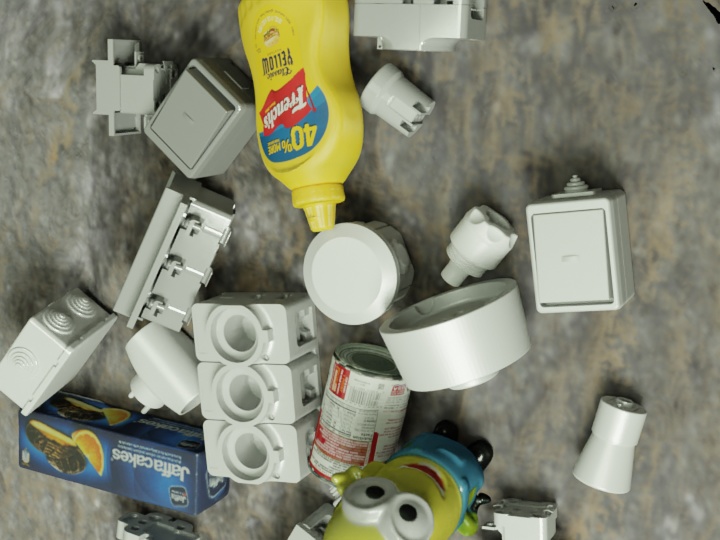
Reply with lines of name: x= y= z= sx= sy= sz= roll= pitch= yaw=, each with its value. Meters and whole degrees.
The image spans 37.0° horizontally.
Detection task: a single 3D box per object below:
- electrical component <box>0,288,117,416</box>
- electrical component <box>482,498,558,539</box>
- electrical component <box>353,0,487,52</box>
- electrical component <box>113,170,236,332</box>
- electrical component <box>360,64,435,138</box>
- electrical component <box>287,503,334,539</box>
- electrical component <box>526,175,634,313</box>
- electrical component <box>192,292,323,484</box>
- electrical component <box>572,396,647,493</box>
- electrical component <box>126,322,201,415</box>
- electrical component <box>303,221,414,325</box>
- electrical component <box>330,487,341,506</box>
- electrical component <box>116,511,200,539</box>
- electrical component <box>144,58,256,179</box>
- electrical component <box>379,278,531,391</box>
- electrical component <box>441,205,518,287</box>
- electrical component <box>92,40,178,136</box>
electrical component: x=-0.278 y=0.071 z=0.971 sx=0.048 sy=0.099 sz=0.099 roll=40 pitch=114 yaw=0
electrical component: x=0.130 y=0.213 z=0.839 sx=0.081 sy=0.042 sz=0.063 roll=1 pitch=98 yaw=24
electrical component: x=0.045 y=-0.191 z=0.798 sx=0.089 sy=0.050 sz=0.055 roll=7 pitch=102 yaw=24
electrical component: x=-0.155 y=-0.013 z=0.913 sx=0.063 sy=0.078 sz=0.121 roll=23 pitch=111 yaw=-11
electrical component: x=0.029 y=-0.129 z=0.824 sx=0.046 sy=0.040 sz=0.040 roll=39 pitch=113 yaw=8
electrical component: x=0.000 y=0.279 z=0.900 sx=0.150 sy=0.062 sz=0.089 roll=35 pitch=112 yaw=15
electrical component: x=0.157 y=-0.019 z=0.772 sx=0.062 sy=0.061 sz=0.096 roll=-4 pitch=98 yaw=26
electrical component: x=-0.085 y=0.097 z=0.906 sx=0.089 sy=0.062 sz=0.150 roll=0 pitch=99 yaw=25
electrical component: x=0.188 y=0.127 z=0.797 sx=0.044 sy=0.044 sz=0.065 roll=19 pitch=102 yaw=21
electrical component: x=-0.178 y=0.096 z=0.958 sx=0.077 sy=0.044 sz=0.079 roll=49 pitch=115 yaw=9
electrical component: x=0.000 y=0.000 z=0.854 sx=0.080 sy=0.051 sz=0.080 roll=5 pitch=102 yaw=24
electrical component: x=-0.009 y=0.186 z=0.903 sx=0.035 sy=0.035 sz=0.061 roll=-42 pitch=78 yaw=25
electrical component: x=-0.188 y=0.263 z=0.987 sx=0.078 sy=0.058 sz=0.057 roll=13 pitch=102 yaw=22
electrical component: x=-0.131 y=-0.120 z=0.887 sx=0.061 sy=0.061 sz=0.096 roll=46 pitch=114 yaw=11
electrical component: x=0.075 y=0.054 z=0.801 sx=0.108 sy=0.108 sz=0.060 roll=-16 pitch=99 yaw=26
electrical component: x=0.086 y=-0.015 z=0.816 sx=0.043 sy=0.043 sz=0.062 roll=42 pitch=115 yaw=12
electrical component: x=-0.190 y=-0.155 z=0.919 sx=0.064 sy=0.042 sz=0.081 roll=6 pitch=103 yaw=20
